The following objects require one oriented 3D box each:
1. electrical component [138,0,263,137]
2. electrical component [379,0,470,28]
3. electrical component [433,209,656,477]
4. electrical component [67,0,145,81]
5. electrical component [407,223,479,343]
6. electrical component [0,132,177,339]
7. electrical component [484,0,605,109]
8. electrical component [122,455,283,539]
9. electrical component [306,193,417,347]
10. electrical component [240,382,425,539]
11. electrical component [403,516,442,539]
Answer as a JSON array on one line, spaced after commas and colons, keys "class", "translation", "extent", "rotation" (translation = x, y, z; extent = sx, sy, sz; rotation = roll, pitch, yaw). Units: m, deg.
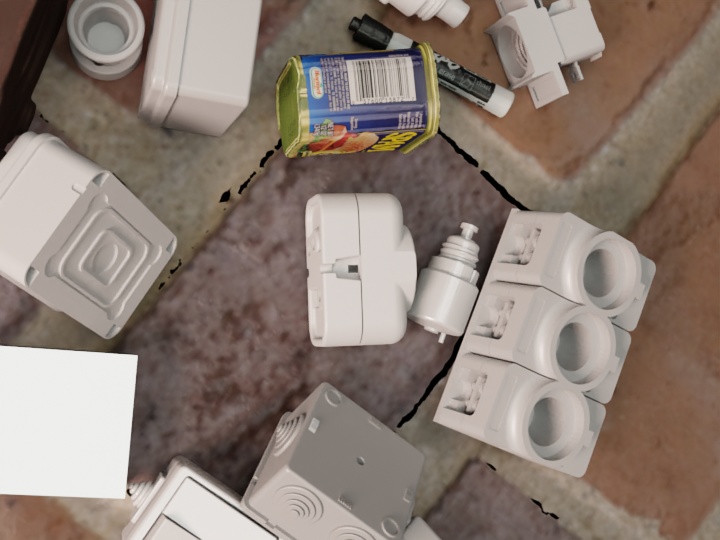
[{"class": "electrical component", "translation": [-0.094, -0.143, 0.643], "extent": [0.056, 0.109, 0.108], "rotation": [8, 85, -15]}, {"class": "electrical component", "translation": [0.044, -0.185, 0.711], "extent": [0.062, 0.048, 0.048], "rotation": [34, 80, -16]}, {"class": "electrical component", "translation": [0.123, 0.047, 0.694], "extent": [0.089, 0.062, 0.150], "rotation": [26, 81, -30]}, {"class": "electrical component", "translation": [-0.155, -0.142, 0.656], "extent": [0.045, 0.055, 0.045], "rotation": [1, 87, -13]}, {"class": "electrical component", "translation": [0.059, 0.007, 0.705], "extent": [0.040, 0.040, 0.078], "rotation": [23, 82, -11]}, {"class": "electrical component", "translation": [-0.165, -0.018, 0.613], "extent": [0.057, 0.113, 0.078], "rotation": [29, 79, 22]}, {"class": "electrical component", "translation": [0.127, -0.156, 0.730], "extent": [0.064, 0.042, 0.081], "rotation": [-22, 93, -17]}, {"class": "electrical component", "translation": [-0.099, 0.157, 0.648], "extent": [0.096, 0.061, 0.061], "rotation": [36, 80, -9]}, {"class": "electrical component", "translation": [0.000, 0.000, 0.684], "extent": [0.059, 0.054, 0.095], "rotation": [-1, 87, -13]}, {"class": "electrical component", "translation": [-0.012, 0.127, 0.653], "extent": [0.100, 0.099, 0.048], "rotation": [37, 124, -8]}, {"class": "electrical component", "translation": [0.031, 0.211, 0.672], "extent": [0.083, 0.047, 0.075], "rotation": [48, 60, -7]}]
